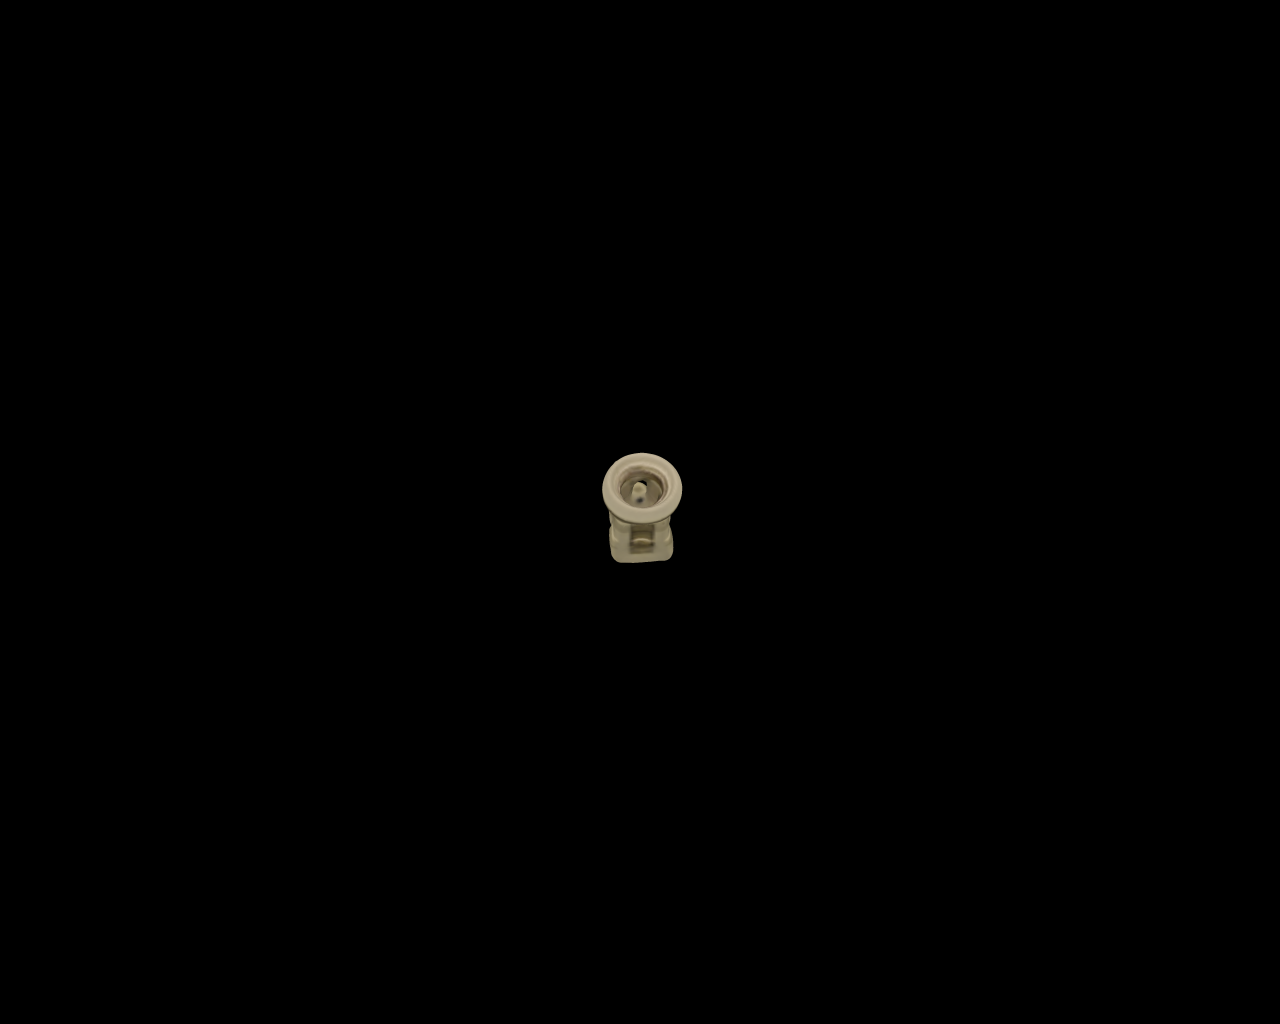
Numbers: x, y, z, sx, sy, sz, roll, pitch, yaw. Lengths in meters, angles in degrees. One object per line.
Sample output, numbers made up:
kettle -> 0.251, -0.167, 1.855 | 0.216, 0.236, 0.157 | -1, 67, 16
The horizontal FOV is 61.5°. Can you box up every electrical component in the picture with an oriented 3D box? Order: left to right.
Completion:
electrical component -> 0.001, -0.003, 0.650 | 0.048, 0.066, 0.055 | -3, -36, -2
